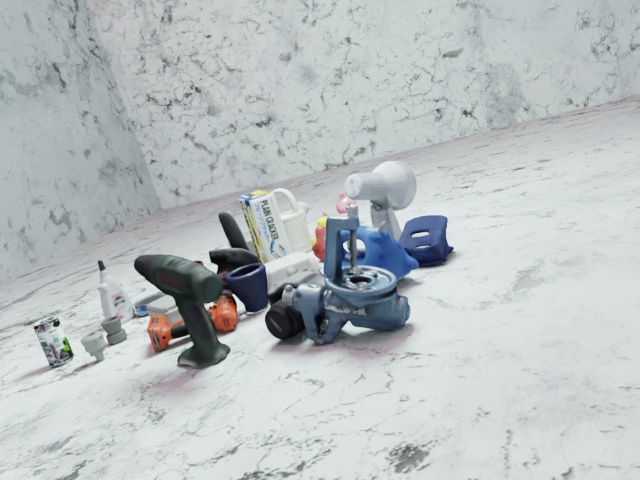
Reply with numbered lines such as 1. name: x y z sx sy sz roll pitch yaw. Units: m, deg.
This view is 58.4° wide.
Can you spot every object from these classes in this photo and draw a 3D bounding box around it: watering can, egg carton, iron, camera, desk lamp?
1. watering can: -0.090 -0.055 1.636 0.100 0.194 0.173 -13 13 15
2. egg carton: -0.074 0.080 1.325 0.150 0.069 0.107 -20 13 -15
3. iron: 0.071 0.031 1.185 0.119 0.141 0.257 -26 16 -36
4. camera: -0.051 0.119 1.063 0.142 0.101 0.137 -5 17 41
5. desk lamp: 0.143 -0.069 1.353 0.117 0.214 0.204 -3 19 46

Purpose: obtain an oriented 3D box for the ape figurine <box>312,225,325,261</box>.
1. ape figurine: 0.014 0.005 1.480 0.077 0.092 0.076 -15 13 7

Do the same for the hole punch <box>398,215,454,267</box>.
1. hole punch: 0.224 0.002 1.229 0.108 0.091 0.101 -7 16 35

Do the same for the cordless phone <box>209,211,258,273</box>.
1. cordless phone: -0.256 0.008 1.602 0.147 0.185 0.094 -6 17 40

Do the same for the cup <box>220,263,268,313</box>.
1. cup: -0.162 0.111 1.247 0.117 0.095 0.092 -12 14 18

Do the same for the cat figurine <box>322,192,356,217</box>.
1. cat figurine: 0.064 -0.084 1.736 0.128 0.118 0.067 -22 14 -21

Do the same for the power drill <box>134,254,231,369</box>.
1. power drill: -0.248 0.123 1.050 0.228 0.208 0.076 -4 18 44

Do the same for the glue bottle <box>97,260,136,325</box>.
1. glue bottle: -0.529 0.131 1.452 0.037 0.173 0.078 -9 15 29

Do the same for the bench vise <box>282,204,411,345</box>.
1. bench vise: 0.027 0.060 0.941 0.207 0.220 0.121 -16 13 4

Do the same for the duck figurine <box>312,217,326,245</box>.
1. duck figurine: 0.016 -0.021 1.602 0.105 0.086 0.077 -26 16 -35

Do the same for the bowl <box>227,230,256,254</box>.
1. bowl: -0.194 0.012 1.754 0.167 0.075 0.167 -16 13 4
